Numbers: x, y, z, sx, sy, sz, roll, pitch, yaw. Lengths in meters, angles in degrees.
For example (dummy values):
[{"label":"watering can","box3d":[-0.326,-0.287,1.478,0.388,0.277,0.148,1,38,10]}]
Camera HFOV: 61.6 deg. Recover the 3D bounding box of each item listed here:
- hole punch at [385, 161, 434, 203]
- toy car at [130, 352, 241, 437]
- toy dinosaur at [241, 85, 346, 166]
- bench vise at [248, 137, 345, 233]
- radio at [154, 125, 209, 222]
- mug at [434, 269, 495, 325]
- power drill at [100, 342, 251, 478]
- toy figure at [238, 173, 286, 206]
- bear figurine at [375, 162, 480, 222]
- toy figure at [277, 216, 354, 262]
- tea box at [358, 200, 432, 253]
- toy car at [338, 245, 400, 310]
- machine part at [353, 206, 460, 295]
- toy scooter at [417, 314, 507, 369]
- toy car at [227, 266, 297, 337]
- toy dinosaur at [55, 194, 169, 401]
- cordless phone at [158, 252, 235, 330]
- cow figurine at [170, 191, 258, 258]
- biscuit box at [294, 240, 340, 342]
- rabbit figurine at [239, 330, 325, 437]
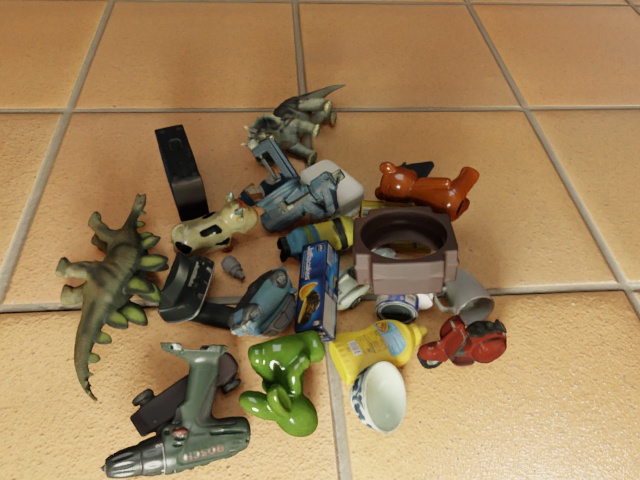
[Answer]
[{"label":"hole punch","box3d":[0.224,-0.127,1.318,0.116,0.092,0.142,3,44,40]},{"label":"toy car","box3d":[-0.235,0.270,0.952,0.202,0.053,0.089,-33,79,-26]},{"label":"toy dinosaur","box3d":[-0.070,-0.321,1.445,0.192,0.131,0.405,16,44,10]},{"label":"bench vise","box3d":[-0.069,-0.135,1.203,0.240,0.224,0.129,56,25,-3]},{"label":"radio","box3d":[-0.327,-0.161,1.271,0.073,0.131,0.230,-17,52,-16]},{"label":"mug","box3d":[0.287,0.114,1.110,0.110,0.080,0.107,-12,39,-7]},{"label":"power drill","box3d":[-0.227,0.269,0.874,0.232,0.086,0.207,4,71,-23]},{"label":"toy figure","box3d":[-0.137,-0.118,1.298,0.154,0.057,0.064,-25,16,-21]},{"label":"bear figurine","box3d":[0.230,-0.116,1.191,0.196,0.120,0.132,27,47,25]},{"label":"toy figure","box3d":[-0.001,0.000,1.177,0.180,0.089,0.082,-13,91,-20]},{"label":"tea box","box3d":[0.173,-0.031,1.229,0.170,0.068,0.098,7,49,0]},{"label":"toy car","box3d":[0.090,0.075,1.139,0.202,0.056,0.074,-36,59,-29]},{"label":"machine part","box3d":[0.167,0.020,1.078,0.202,0.087,0.201,-4,35,5]},{"label":"toy scooter","box3d":[0.276,0.183,1.005,0.184,0.135,0.075,-8,48,-12]},{"label":"toy car","box3d":[-0.099,0.133,1.045,0.103,0.109,0.162,44,47,-14]},{"label":"toy dinosaur","box3d":[-0.415,0.086,1.072,0.199,0.105,0.471,10,53,1]},{"label":"cordless phone","box3d":[-0.222,0.109,1.090,0.184,0.088,0.147,15,48,-5]},{"label":"cow figurine","box3d":[-0.228,-0.029,1.165,0.195,0.127,0.086,-20,56,-17]},{"label":"biscuit box","box3d":[-0.004,0.098,1.054,0.063,0.059,0.203,-14,49,23]},{"label":"rabbit figurine","box3d":[-0.052,0.253,0.920,0.159,0.121,0.170,7,60,-57]}]
